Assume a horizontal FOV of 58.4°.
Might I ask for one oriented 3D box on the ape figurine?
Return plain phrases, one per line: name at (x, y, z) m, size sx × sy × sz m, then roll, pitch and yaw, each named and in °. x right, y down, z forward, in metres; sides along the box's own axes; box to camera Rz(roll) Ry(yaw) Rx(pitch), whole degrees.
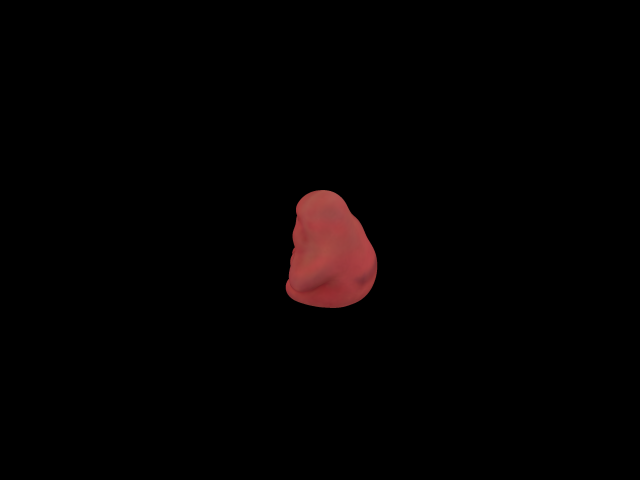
ape figurine at (0.004, 0.001, 0.400) m, size 0.076 × 0.092 × 0.078 m, roll 27°, pitch 53°, yaw 23°
